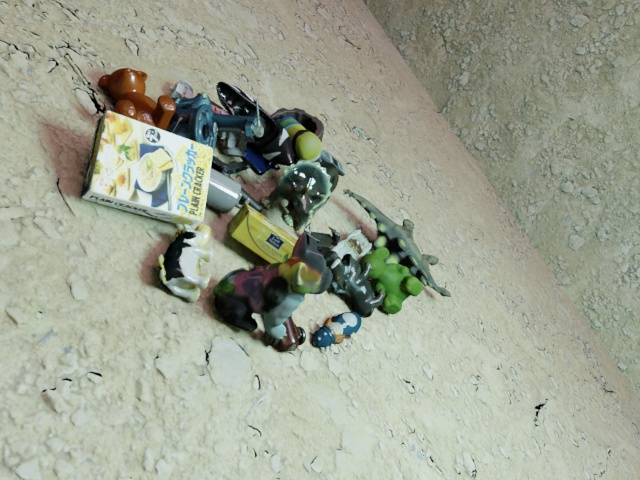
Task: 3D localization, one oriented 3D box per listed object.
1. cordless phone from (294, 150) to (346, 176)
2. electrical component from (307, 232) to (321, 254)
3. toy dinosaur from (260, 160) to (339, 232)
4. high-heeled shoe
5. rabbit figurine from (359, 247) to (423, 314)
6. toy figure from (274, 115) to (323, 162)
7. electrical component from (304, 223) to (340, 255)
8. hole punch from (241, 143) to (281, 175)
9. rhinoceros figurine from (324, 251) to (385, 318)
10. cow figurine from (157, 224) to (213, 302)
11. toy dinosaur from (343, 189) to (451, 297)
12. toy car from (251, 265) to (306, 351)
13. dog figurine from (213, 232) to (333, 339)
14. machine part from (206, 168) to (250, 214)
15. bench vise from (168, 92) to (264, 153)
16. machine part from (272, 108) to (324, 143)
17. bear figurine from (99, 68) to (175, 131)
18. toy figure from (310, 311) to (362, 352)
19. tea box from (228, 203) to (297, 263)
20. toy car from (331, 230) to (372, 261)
[{"bbox_3d":[0.016,-0.215,1.614,0.184,0.089,0.147,28,36,-39],"label":"cordless phone"},{"bbox_3d":[-0.037,0.048,1.258,0.047,0.075,0.119,34,36,-27],"label":"electrical component"},{"bbox_3d":[-0.014,-0.142,1.382,0.131,0.192,0.405,50,31,-3],"label":"toy dinosaur"},{"bbox_3d":[-0.154,-0.280,1.273,0.249,0.086,0.145,46,0,30],"label":"high-heeled shoe"},{"bbox_3d":[0.171,0.084,1.430,0.170,0.121,0.159,40,21,-29],"label":"rabbit figurine"},{"bbox_3d":[-0.067,-0.266,1.402,0.180,0.082,0.089,48,-2,32],"label":"toy figure"},{"bbox_3d":[-0.001,-0.003,1.357,0.102,0.045,0.078,11,32,-2],"label":"electrical component"},{"bbox_3d":[-0.151,-0.249,1.429,0.142,0.092,0.116,42,27,-4],"label":"hole punch"},{"bbox_3d":[0.077,0.103,1.328,0.112,0.073,0.190,-40,104,-22],"label":"rhinoceros figurine"},{"bbox_3d":[-0.255,0.028,1.007,0.098,0.068,0.167,24,37,-27],"label":"cow figurine"},{"bbox_3d":[0.233,0.011,1.591,0.471,0.105,0.198,46,23,-8],"label":"toy dinosaur"},{"bbox_3d":[-0.089,0.135,1.115,0.089,0.053,0.202,10,49,-43],"label":"toy car"},{"bbox_3d":[-0.086,0.073,0.980,0.191,0.219,0.108,18,46,-10],"label":"dog figurine"},{"bbox_3d":[-0.259,-0.125,1.158,0.243,0.079,0.079,29,36,-32],"label":"machine part"},{"bbox_3d":[-0.240,-0.261,1.216,0.241,0.128,0.224,3,33,10],"label":"bench vise"},{"bbox_3d":[-0.078,-0.304,1.530,0.179,0.056,0.179,3,49,-4],"label":"machine part"},{"bbox_3d":[-0.393,-0.307,1.142,0.120,0.132,0.196,-13,70,-27],"label":"bear figurine"},{"bbox_3d":[0.038,0.199,1.204,0.064,0.057,0.154,19,19,30],"label":"toy figure"},{"bbox_3d":[-0.114,0.000,1.184,0.169,0.068,0.098,38,6,-19],"label":"tea box"},{"bbox_3d":[0.081,0.028,1.446,0.073,0.056,0.202,51,30,2],"label":"toy car"}]
